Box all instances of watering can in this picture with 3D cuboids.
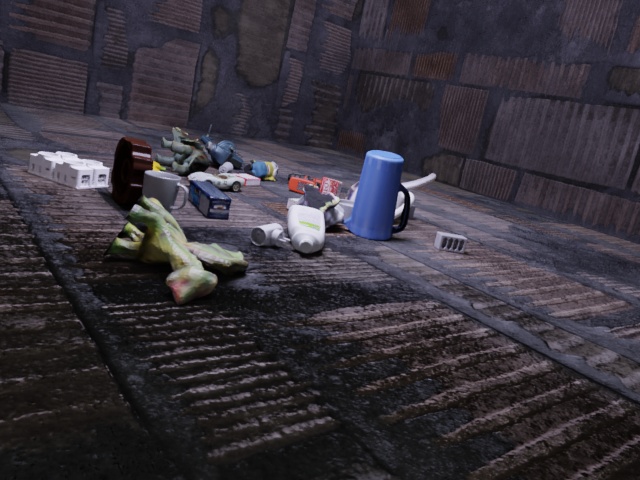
[{"bbox_3d":[0.231,-0.154,1.768,0.226,0.102,0.353,18,43,38],"label":"watering can"}]

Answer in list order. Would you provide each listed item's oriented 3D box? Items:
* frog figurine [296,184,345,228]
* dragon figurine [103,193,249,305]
[{"bbox_3d":[0.005,-0.075,1.491,0.137,0.125,0.156,7,-25,14],"label":"frog figurine"},{"bbox_3d":[-0.251,0.010,0.966,0.242,0.121,0.416,27,13,-14],"label":"dragon figurine"}]
